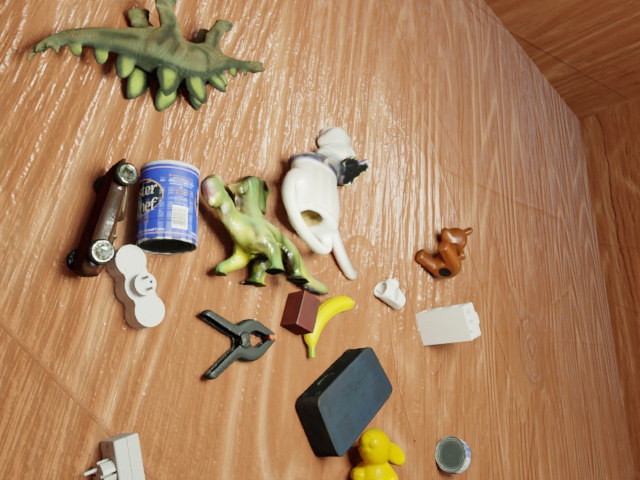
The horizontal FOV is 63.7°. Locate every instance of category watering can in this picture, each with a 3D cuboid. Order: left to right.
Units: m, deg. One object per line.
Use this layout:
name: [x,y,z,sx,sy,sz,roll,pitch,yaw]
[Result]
watering can: [0.004,-0.059,1.176,0.341,0.103,0.229,48,35,-50]

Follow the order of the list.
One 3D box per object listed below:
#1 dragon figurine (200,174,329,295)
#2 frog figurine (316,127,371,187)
dragon figurine: [-0.107,-0.024,1.055,0.406,0.121,0.247,27,50,-57]
frog figurine: [0.035,-0.214,1.290,0.138,0.120,0.162,-12,49,-40]
